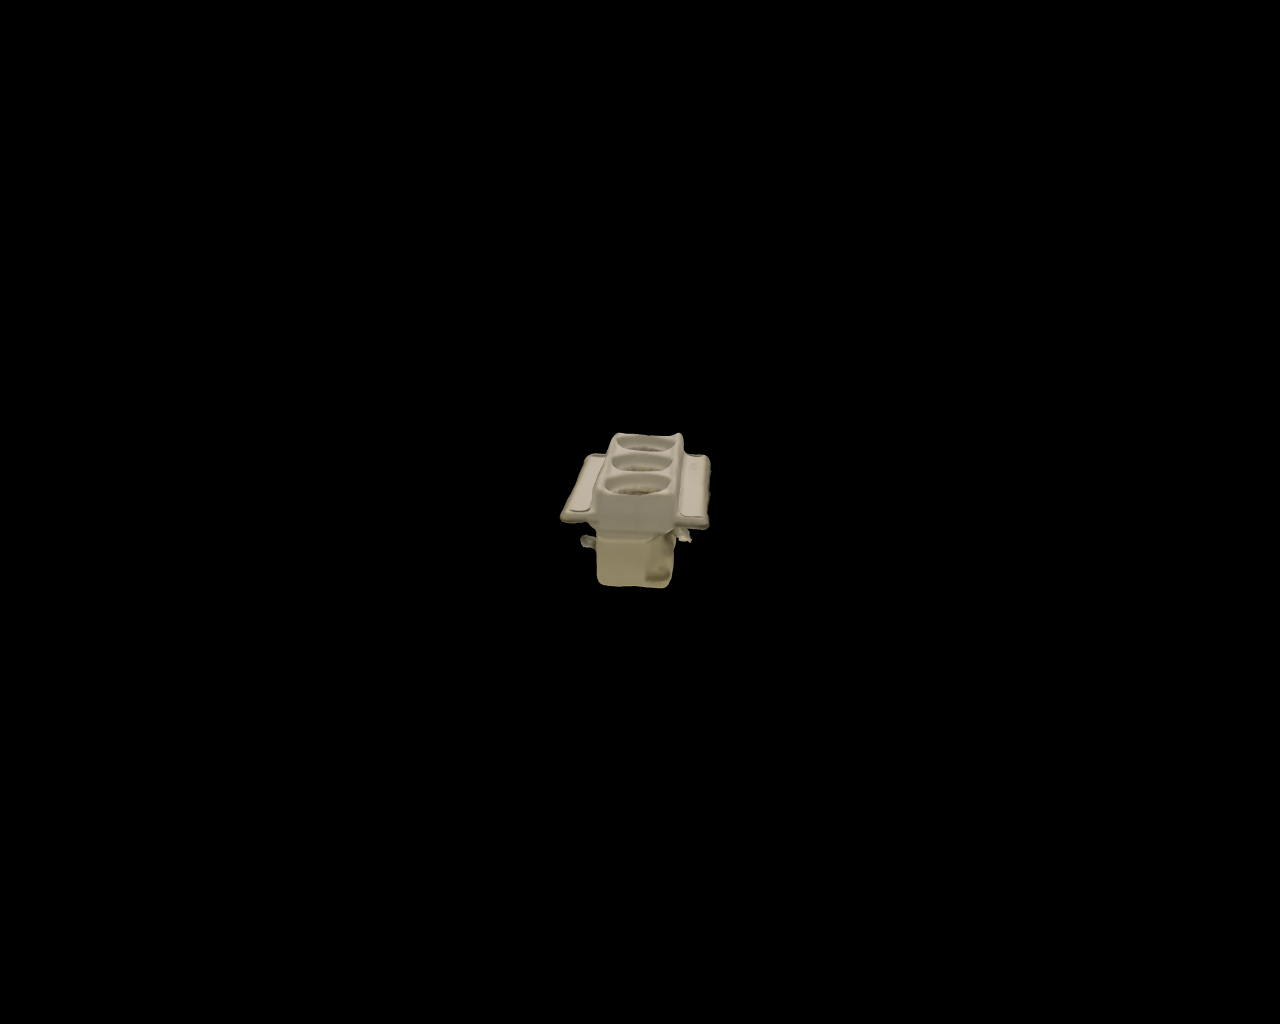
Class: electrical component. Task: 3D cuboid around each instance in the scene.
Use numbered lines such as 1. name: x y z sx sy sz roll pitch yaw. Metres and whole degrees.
1. electrical component: 0.001 -0.003 0.650 0.079 0.063 0.121 1 20 3
